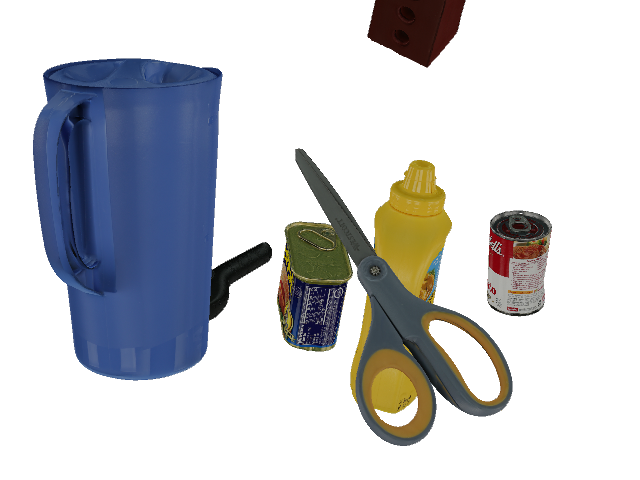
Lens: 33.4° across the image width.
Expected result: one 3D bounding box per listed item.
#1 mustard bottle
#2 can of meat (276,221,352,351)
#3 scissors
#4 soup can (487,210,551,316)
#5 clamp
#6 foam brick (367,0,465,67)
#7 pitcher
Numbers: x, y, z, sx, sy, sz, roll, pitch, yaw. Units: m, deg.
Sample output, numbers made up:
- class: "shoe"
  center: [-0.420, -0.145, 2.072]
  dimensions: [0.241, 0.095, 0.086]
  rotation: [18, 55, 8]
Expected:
- class: "mustard bottle"
  center: [0.064, 0.030, 0.818]
  dimensions: [0.058, 0.192, 0.096]
  rotation: [13, 27, 12]
- class: "can of meat"
  center: [-0.009, 0.044, 1.017]
  dimensions: [0.057, 0.084, 0.102]
  rotation: [4, 31, -10]
- class: "scissors"
  center: [0.023, 0.037, 0.626]
  dimensions: [0.096, 0.202, 0.016]
  rotation: [-41, -18, -17]
- class: "soup can"
  center: [0.225, 0.026, 1.211]
  dimensions: [0.068, 0.102, 0.068]
  rotation: [-2, 29, 1]
- class: "clamp"
  center: [-0.126, 0.047, 1.241]
  dimensions: [0.120, 0.039, 0.171]
  rotation: [-2, 39, 13]
- class: "foam brick"
  center: [0.072, -0.174, 0.758]
  dimensions: [0.053, 0.051, 0.078]
  rotation: [29, -34, 13]
- class: "pitcher"
  center: [-0.149, -0.016, 0.830]
  dimensions: [0.149, 0.243, 0.145]
  rotation: [-5, 19, -19]
